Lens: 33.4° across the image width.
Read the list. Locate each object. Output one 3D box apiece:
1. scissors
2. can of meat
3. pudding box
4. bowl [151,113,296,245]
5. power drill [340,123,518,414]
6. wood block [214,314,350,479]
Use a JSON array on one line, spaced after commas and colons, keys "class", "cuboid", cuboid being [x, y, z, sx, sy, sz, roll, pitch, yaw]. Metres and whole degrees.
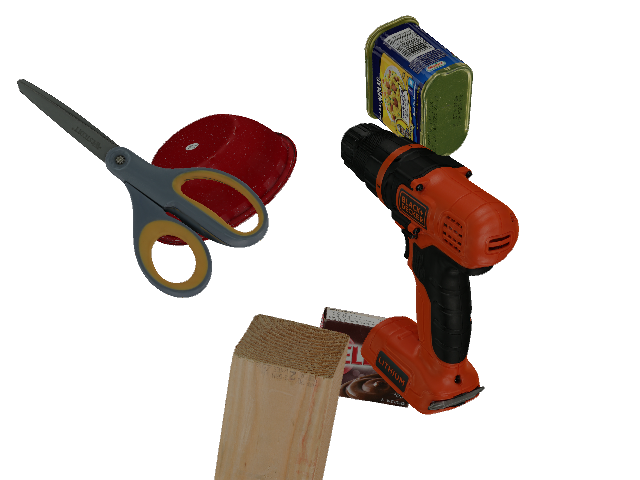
[{"class": "scissors", "cuboid": [-0.132, -0.031, 0.695, 0.202, 0.096, 0.016, 22, -14, 11]}, {"class": "can of meat", "cuboid": [0.086, -0.130, 0.929, 0.057, 0.102, 0.084, -26, 50, -20]}, {"class": "pudding box", "cuboid": [0.050, 0.127, 1.162, 0.113, 0.090, 0.039, 9, 24, -4]}, {"class": "bowl", "cuboid": [-0.106, -0.069, 1.000, 0.162, 0.055, 0.162, -22, 34, 15]}, {"class": "power drill", "cuboid": [0.069, 0.020, 0.796, 0.057, 0.188, 0.185, -16, 34, -24]}, {"class": "wood block", "cuboid": [-0.040, 0.183, 0.961, 0.090, 0.206, 0.090, 13, 22, 7]}]
